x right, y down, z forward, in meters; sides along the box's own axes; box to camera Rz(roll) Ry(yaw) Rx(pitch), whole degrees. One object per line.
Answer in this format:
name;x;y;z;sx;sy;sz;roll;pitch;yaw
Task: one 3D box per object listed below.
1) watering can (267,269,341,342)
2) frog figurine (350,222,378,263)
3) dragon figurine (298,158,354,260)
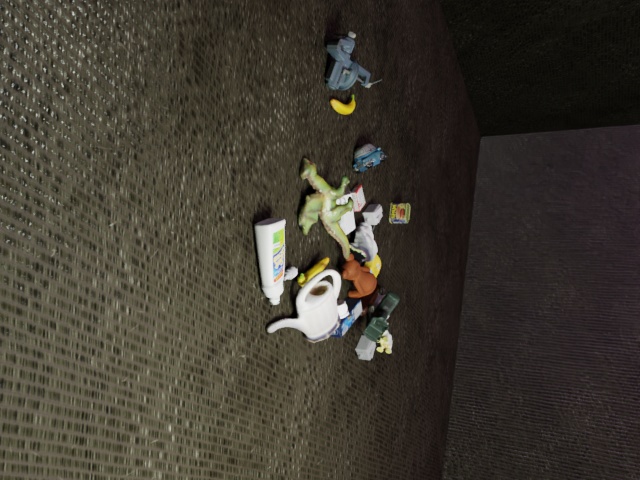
watering can;-0.037;0.245;1.692;0.353;0.104;0.220;-41;130;-36
frog figurine;0.187;0.006;2.082;0.135;0.122;0.162;51;56;-23
dragon figurine;0.005;-0.091;1.801;0.245;0.122;0.406;-22;107;-41
